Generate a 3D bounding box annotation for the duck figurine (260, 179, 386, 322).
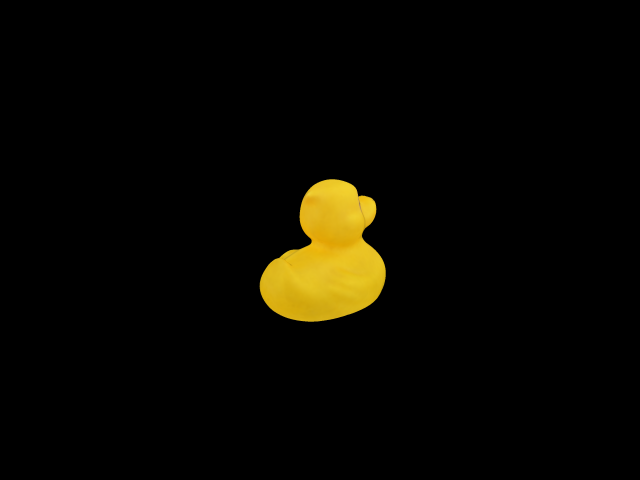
[{"bbox_3d":[0.004,0.001,0.400,0.077,0.086,0.105,22,31,40],"label":"duck figurine"}]
